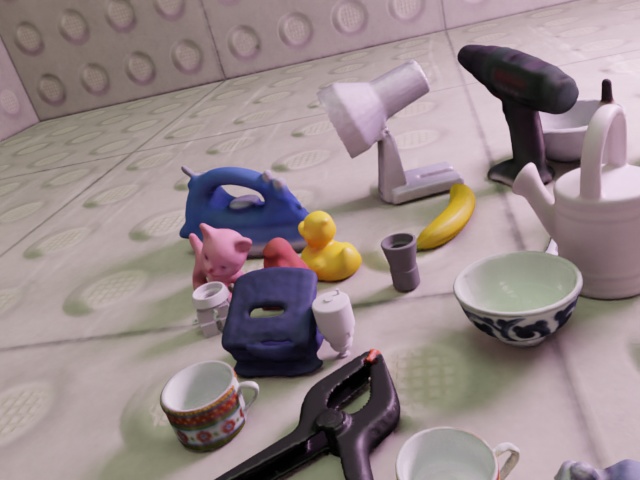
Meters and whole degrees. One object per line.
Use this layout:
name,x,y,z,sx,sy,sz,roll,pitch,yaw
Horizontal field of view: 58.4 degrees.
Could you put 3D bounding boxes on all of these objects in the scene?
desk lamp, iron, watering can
desk lamp,0.113,-0.174,0.942,0.203,0.214,0.118,-15,26,1
iron,-0.113,-0.058,0.912,0.257,0.142,0.119,1,30,30
watering can,0.291,-0.044,0.604,0.172,0.194,0.101,-2,28,25

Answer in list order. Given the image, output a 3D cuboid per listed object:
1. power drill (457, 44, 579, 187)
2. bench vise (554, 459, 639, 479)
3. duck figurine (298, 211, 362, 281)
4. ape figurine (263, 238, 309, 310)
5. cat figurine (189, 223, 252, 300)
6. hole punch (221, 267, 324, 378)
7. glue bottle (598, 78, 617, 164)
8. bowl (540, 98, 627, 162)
power drill,0.299,-0.195,0.889,0.076,0.209,0.228,-23,27,-17
bench vise,0.220,0.129,0.260,0.207,0.220,0.121,-7,27,15
duck figurine,0.007,0.003,0.788,0.078,0.086,0.104,-30,29,-29
ape figurine,-0.048,0.040,0.736,0.076,0.092,0.077,-27,28,-23
cat figurine,-0.141,0.022,0.792,0.067,0.118,0.127,-33,31,-32
hole punch,-0.050,0.090,0.636,0.108,0.091,0.101,-6,27,18
glue bottle,0.375,-0.125,0.746,0.037,0.173,0.078,-1,29,26
bowl,0.409,-0.173,0.941,0.167,0.075,0.167,-12,26,6
